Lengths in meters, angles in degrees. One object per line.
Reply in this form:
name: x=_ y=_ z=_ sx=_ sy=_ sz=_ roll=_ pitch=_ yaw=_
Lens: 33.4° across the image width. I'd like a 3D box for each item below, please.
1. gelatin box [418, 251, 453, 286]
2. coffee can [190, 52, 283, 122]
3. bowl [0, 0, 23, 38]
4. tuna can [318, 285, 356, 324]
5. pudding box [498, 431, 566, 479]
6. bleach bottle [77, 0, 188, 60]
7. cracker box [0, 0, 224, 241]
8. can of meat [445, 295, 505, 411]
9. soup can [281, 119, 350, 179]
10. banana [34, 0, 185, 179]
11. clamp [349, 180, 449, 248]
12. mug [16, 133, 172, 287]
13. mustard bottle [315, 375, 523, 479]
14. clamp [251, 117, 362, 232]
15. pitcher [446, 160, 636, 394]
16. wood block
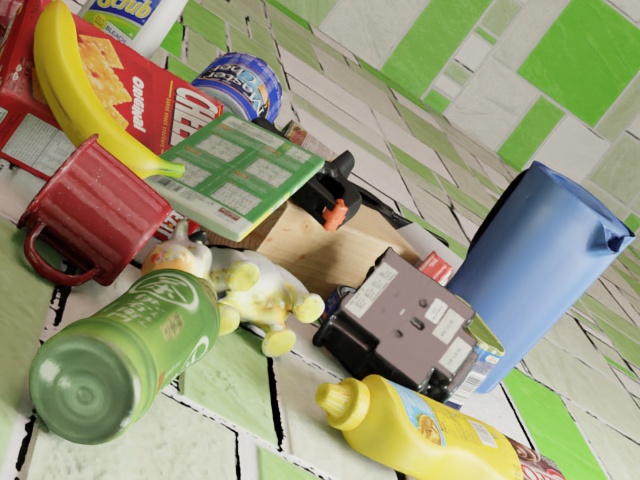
gelatin box: x=0.100 y=0.055 z=1.112 sx=0.030 sy=0.073 sz=0.089 roll=43 pitch=-10 yaw=11
coffee can: x=-0.109 y=-0.145 z=1.213 sx=0.103 sy=0.103 sz=0.140 roll=35 pitch=29 yaw=-5
bowl: x=-0.286 y=-0.188 z=1.096 sx=0.162 sy=0.055 sz=0.162 roll=34 pitch=16 yaw=-11
tuna can: x=0.041 y=0.083 z=1.057 sx=0.086 sy=0.034 sz=0.086 roll=34 pitch=16 yaw=-11
pudding box: x=0.185 y=0.221 z=0.957 sx=0.113 sy=0.039 sz=0.090 roll=29 pitch=17 yaw=-29
bleach bottle: x=-0.199 y=-0.288 z=1.208 sx=0.102 sy=0.251 sz=0.068 roll=39 pitch=16 yaw=8
cracker box: x=-0.193 y=-0.111 z=0.965 sx=0.213 sy=0.072 sz=0.164 roll=29 pitch=35 yaw=-25
can of meat: x=0.128 y=0.111 z=1.071 sx=0.057 sy=0.084 sz=0.102 roll=24 pitch=20 yaw=-38
soup can: x=-0.015 y=-0.104 z=1.419 sx=0.102 sy=0.068 sz=0.068 roll=34 pitch=16 yaw=-11
banana: x=-0.191 y=-0.117 z=0.871 sx=0.069 sy=0.037 sz=0.198 roll=-18 pitch=68 yaw=-51
clamp: x=0.086 y=-0.026 z=1.470 sx=0.210 sy=0.036 sz=0.164 roll=35 pitch=16 yaw=0
mug: x=-0.171 y=-0.012 z=0.795 sx=0.081 sy=0.093 sz=0.117 roll=40 pitch=46 yaw=-7
mustard bottle: x=0.075 y=0.157 z=0.868 sx=0.191 sy=0.058 sz=0.096 roll=28 pitch=17 yaw=-29
clamp: x=0.004 y=-0.060 z=1.037 sx=0.120 sy=0.039 sz=0.171 roll=9 pitch=32 yaw=-29
pitcher: x=0.210 y=0.039 z=1.158 sx=0.145 sy=0.243 sz=0.149 roll=40 pitch=16 yaw=12
wood block: x=-0.007 y=0.002 z=1.086 sx=0.205 sy=0.090 sz=0.091 roll=20 pitch=23 yaw=-45
